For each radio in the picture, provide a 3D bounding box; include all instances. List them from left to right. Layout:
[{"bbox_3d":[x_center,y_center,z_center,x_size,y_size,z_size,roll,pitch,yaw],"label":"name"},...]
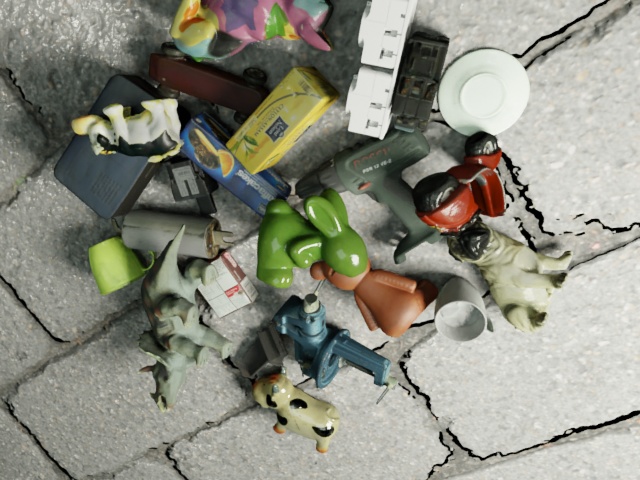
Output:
[{"bbox_3d":[-0.342,-0.161,0.923,0.131,0.073,0.229,38,103,-3],"label":"radio"}]

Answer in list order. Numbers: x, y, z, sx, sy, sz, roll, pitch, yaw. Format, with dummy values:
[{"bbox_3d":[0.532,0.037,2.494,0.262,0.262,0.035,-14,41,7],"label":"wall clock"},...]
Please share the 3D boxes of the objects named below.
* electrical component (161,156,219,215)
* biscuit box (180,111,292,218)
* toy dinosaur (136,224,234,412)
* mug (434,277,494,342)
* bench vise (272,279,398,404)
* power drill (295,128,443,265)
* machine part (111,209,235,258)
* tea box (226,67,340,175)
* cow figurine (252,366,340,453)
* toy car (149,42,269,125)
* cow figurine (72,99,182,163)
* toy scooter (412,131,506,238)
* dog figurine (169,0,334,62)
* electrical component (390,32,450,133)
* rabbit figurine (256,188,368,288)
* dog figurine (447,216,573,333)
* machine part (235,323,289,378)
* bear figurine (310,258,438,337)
[{"bbox_3d":[-0.226,-0.095,0.965,0.075,0.048,0.119,-5,111,17],"label":"electrical component"},{"bbox_3d":[-0.142,-0.122,0.897,0.202,0.059,0.063,39,114,-10],"label":"biscuit box"},{"bbox_3d":[-0.281,0.131,1.019,0.192,0.131,0.404,11,118,24],"label":"toy dinosaur"},{"bbox_3d":[0.246,0.114,0.907,0.109,0.107,0.080,27,120,-4],"label":"mug"},{"bbox_3d":[0.034,0.195,0.980,0.241,0.129,0.223,23,127,23],"label":"bench vise"},{"bbox_3d":[0.099,-0.065,0.885,0.232,0.086,0.207,-31,96,22],"label":"power drill"},{"bbox_3d":[-0.275,-0.011,0.998,0.243,0.079,0.079,5,115,11],"label":"machine part"},{"bbox_3d":[-0.058,-0.188,0.847,0.068,0.098,0.169,47,117,0],"label":"tea box"},{"bbox_3d":[-0.050,0.340,1.099,0.195,0.085,0.127,25,124,5],"label":"cow figurine"},{"bbox_3d":[-0.179,-0.255,0.875,0.202,0.053,0.089,19,128,1],"label":"toy car"},{"bbox_3d":[-0.302,-0.165,0.845,0.167,0.068,0.098,-8,104,12],"label":"cow figurine"},{"bbox_3d":[0.226,-0.064,0.816,0.075,0.184,0.135,16,143,57],"label":"toy scooter"},{"bbox_3d":[-0.086,-0.317,0.791,0.219,0.108,0.191,30,107,-4],"label":"dog figurine"},{"bbox_3d":[0.142,-0.225,0.773,0.058,0.115,0.134,17,115,8],"label":"electrical component"},{"bbox_3d":[-0.002,-0.003,0.857,0.170,0.121,0.159,12,109,16],"label":"rabbit figurine"},{"bbox_3d":[0.291,0.059,0.888,0.191,0.121,0.172,22,114,19],"label":"dog figurine"},{"bbox_3d":[-0.117,0.231,1.080,0.139,0.039,0.084,-44,66,33],"label":"machine part"},{"bbox_3d":[0.091,0.077,0.940,0.196,0.132,0.120,41,109,16],"label":"bear figurine"}]
